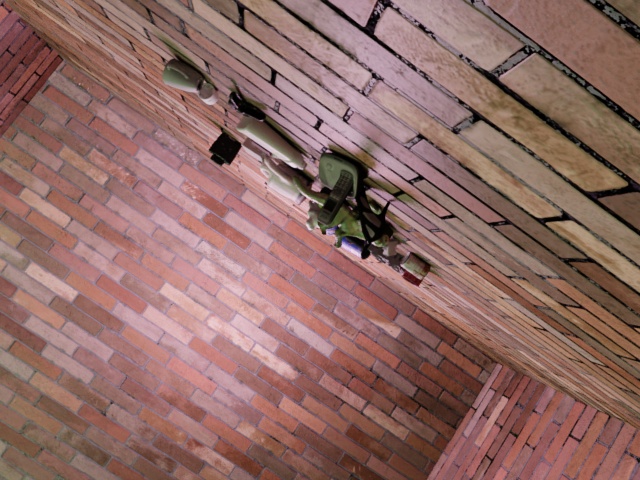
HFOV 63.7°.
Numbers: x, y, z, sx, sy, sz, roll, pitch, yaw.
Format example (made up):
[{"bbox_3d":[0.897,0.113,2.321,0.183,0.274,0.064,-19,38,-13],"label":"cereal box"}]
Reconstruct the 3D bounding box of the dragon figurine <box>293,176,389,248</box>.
[{"bbox_3d":[0.102,-0.092,1.733,0.241,0.125,0.403,-11,137,35],"label":"dragon figurine"}]

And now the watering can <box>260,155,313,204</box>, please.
[{"bbox_3d":[-0.132,-0.231,1.965,0.224,0.104,0.346,30,176,-3],"label":"watering can"}]

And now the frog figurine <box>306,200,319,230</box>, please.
[{"bbox_3d":[0.006,-0.102,2.031,0.136,0.160,0.124,38,174,-29],"label":"frog figurine"}]
